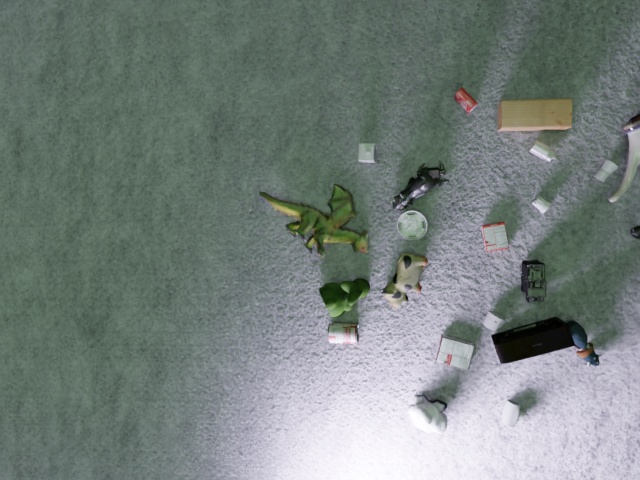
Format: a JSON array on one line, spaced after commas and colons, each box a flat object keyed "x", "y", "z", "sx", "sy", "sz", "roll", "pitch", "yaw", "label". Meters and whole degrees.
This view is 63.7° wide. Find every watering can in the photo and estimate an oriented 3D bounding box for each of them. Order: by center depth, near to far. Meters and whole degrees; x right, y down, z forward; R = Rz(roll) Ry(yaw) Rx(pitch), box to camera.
[{"x": 0.998, "y": -0.273, "z": 1.561, "sx": 0.347, "sy": 0.104, "sz": 0.225, "roll": -27, "pitch": 87, "yaw": 2, "label": "watering can"}]

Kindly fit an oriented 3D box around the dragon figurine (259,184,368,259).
[{"x": 0.005, "y": -0.090, "z": 1.785, "sx": 0.244, "sy": 0.121, "sz": 0.411, "roll": -43, "pitch": 86, "yaw": -8, "label": "dragon figurine"}]

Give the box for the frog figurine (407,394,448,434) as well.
[{"x": 0.355, "y": 0.586, "z": 1.692, "sx": 0.138, "sy": 0.160, "sz": 0.122, "roll": 35, "pitch": 101, "yaw": 7, "label": "frog figurine"}]
